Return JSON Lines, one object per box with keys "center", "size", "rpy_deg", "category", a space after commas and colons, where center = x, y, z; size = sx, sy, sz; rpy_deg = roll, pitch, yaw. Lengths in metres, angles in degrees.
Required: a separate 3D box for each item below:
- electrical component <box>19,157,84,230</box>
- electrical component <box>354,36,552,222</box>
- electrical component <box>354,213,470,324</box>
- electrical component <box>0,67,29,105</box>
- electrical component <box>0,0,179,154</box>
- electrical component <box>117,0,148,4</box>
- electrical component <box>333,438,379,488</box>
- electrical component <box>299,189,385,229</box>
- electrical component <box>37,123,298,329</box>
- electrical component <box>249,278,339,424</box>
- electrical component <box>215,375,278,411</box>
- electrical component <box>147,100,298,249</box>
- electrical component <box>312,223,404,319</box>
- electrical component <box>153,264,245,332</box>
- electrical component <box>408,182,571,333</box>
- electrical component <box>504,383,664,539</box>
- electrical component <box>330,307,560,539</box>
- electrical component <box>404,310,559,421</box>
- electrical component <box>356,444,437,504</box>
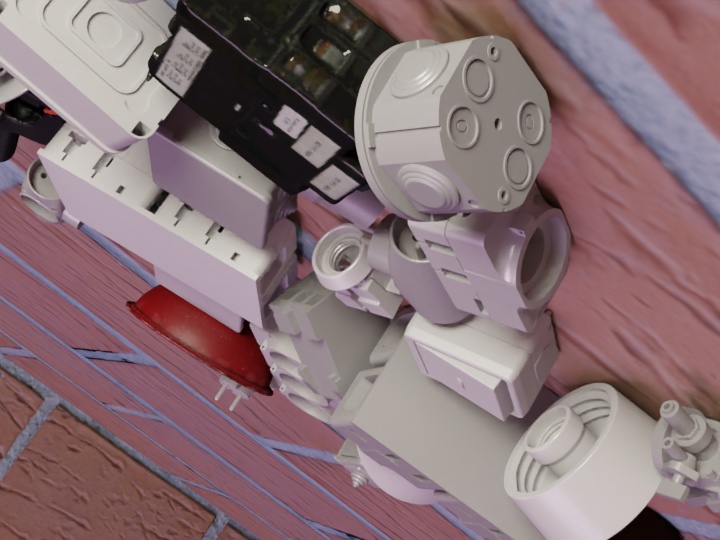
{"center": [-0.266, -0.063, 0.984], "size": [0.079, 0.044, 0.077], "rpy_deg": [34, 161, -4], "category": "electrical component"}
{"center": [0.041, -0.061, 0.466], "size": [0.051, 0.080, 0.080], "rpy_deg": [1, 144, 47], "category": "electrical component"}
{"center": [0.031, -0.010, 0.652], "size": [0.079, 0.043, 0.077], "rpy_deg": [24, 158, 25], "category": "electrical component"}
{"center": [-0.241, -0.149, 0.672], "size": [0.064, 0.099, 0.099], "rpy_deg": [33, 161, 20], "category": "electrical component"}
{"center": [-0.154, -0.129, 0.607], "size": [0.113, 0.078, 0.057], "rpy_deg": [42, 156, -24], "category": "electrical component"}
{"center": [-0.104, -0.164, 0.495], "size": [0.079, 0.044, 0.077], "rpy_deg": [18, 155, 35], "category": "electrical component"}
{"center": [0.026, 0.162, 0.989], "size": [0.061, 0.096, 0.062], "rpy_deg": [37, 160, -16], "category": "electrical component"}
{"center": [-0.008, -0.050, 0.626], "size": [0.046, 0.040, 0.040], "rpy_deg": [33, 161, -14], "category": "electrical component"}
{"center": [-0.138, -0.042, 0.811], "size": [0.186, 0.060, 0.105], "rpy_deg": [30, 160, 9], "category": "electrical component"}
{"center": [-0.035, 0.077, 0.933], "size": [0.089, 0.061, 0.150], "rpy_deg": [27, 159, 17], "category": "electrical component"}
{"center": [-0.121, 0.109, 1.117], "size": [0.066, 0.076, 0.047], "rpy_deg": [37, 160, -10], "category": "electrical component"}
{"center": [-0.084, -0.068, 0.686], "size": [0.100, 0.048, 0.099], "rpy_deg": [32, 161, 3], "category": "electrical component"}
{"center": [0.000, 0.000, 0.724], "size": [0.066, 0.048, 0.055], "rpy_deg": [15, 161, 42], "category": "electrical component"}
{"center": [-0.125, 0.000, 0.909], "size": [0.100, 0.048, 0.099], "rpy_deg": [32, 161, 3], "category": "electrical component"}
{"center": [0.074, -0.013, 0.571], "size": [0.056, 0.050, 0.089], "rpy_deg": [19, 156, 36], "category": "electrical component"}
{"center": [0.143, 0.123, 0.708], "size": [0.060, 0.108, 0.108], "rpy_deg": [44, 159, -11], "category": "electrical component"}
{"center": [0.083, 0.121, 0.789], "size": [0.186, 0.105, 0.060], "rpy_deg": [37, 160, -11], "category": "electrical component"}
{"center": [0.073, 0.049, 0.702], "size": [0.096, 0.061, 0.061], "rpy_deg": [23, 158, 27], "category": "electrical component"}
{"center": [0.056, 0.126, 0.849], "size": [0.108, 0.108, 0.060], "rpy_deg": [34, 154, -2], "category": "electrical component"}
